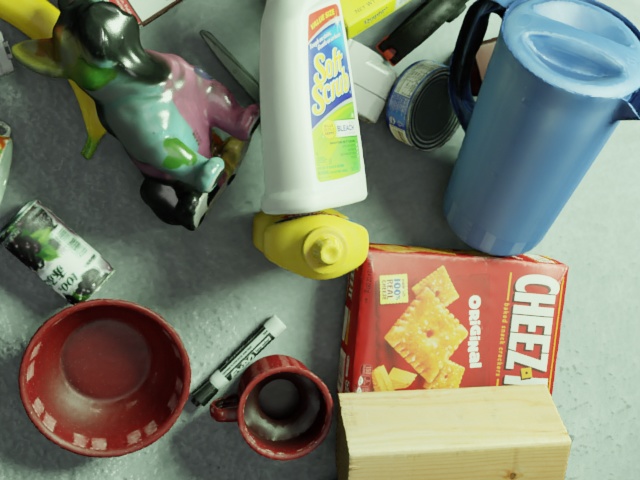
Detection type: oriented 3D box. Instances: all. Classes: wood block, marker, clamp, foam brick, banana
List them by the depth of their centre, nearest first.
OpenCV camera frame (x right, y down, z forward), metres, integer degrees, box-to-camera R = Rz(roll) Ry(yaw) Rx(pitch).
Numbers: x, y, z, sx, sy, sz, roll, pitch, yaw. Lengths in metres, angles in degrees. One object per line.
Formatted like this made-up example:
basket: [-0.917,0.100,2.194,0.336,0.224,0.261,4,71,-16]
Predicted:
banana: [-0.249,-0.174,1.004,0.069,0.037,0.198,-34,101,-5]
clamp: [0.124,-0.229,1.011,0.171,0.120,0.039,-44,92,13]
wood block: [0.122,0.203,1.023,0.206,0.090,0.091,-1,121,-6]
foam brick: [0.185,-0.177,1.061,0.078,0.053,0.051,-17,100,-7]
marker: [-0.083,0.123,1.076,0.121,0.020,0.020,-44,101,-1]

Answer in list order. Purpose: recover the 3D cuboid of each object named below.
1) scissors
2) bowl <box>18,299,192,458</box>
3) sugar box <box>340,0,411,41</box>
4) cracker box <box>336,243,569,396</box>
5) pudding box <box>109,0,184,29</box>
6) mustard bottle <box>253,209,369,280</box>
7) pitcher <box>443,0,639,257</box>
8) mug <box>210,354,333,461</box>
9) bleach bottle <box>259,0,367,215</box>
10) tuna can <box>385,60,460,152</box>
scissors: [-0.030,-0.136,1.053,0.096,0.016,0.202,-28,101,-6]
bowl: [-0.207,0.126,1.034,0.162,0.055,0.162,-3,105,-10]
sugar box: [0.017,-0.287,1.001,0.093,0.048,0.176,-33,84,-3]
cracker box: [0.132,0.092,1.078,0.213,0.072,0.164,5,97,-10]
pudding box: [-0.184,-0.245,1.004,0.113,0.039,0.090,-34,100,-4]
mustard bottle: [-0.006,0.001,0.984,0.096,0.192,0.058,3,97,-9]
pitcher: [0.188,-0.103,0.983,0.145,0.149,0.243,7,141,-8]
mug: [-0.051,0.162,1.054,0.117,0.081,0.093,-8,98,-8]
bleach bottle: [-0.016,-0.153,0.939,0.102,0.068,0.251,-15,101,-50]
tuna can: [0.104,-0.132,1.042,0.086,0.034,0.086,-26,131,-35]
